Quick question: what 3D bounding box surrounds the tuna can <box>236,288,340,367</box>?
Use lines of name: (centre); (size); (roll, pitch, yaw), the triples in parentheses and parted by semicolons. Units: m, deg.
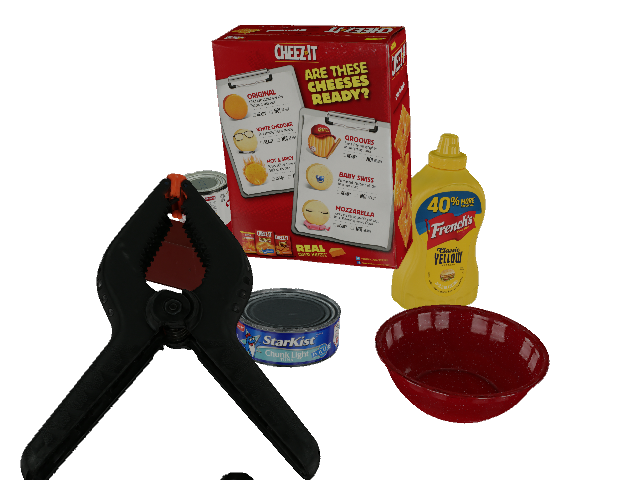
tuna can: (-0.027, 0.069, 0.853); (0.086, 0.034, 0.086); (2, 19, -1)

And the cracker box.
cracker box: (-0.002, -0.087, 0.980); (0.164, 0.214, 0.072); (4, 26, 18)

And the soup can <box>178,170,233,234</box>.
soup can: (-0.140, -0.026, 1.297); (0.068, 0.102, 0.068); (-2, 27, 1)

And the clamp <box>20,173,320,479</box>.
clamp: (-0.078, 0.053, 0.640); (0.164, 0.210, 0.036); (6, -33, -2)

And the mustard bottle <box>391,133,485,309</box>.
mustard bottle: (0.132, -0.021, 1.161); (0.096, 0.192, 0.058); (-3, 19, -19)

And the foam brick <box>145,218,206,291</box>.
foam brick: (-0.148, 0.014, 1.093); (0.078, 0.051, 0.053); (16, 27, -6)

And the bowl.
bowl: (0.130, 0.123, 1.002); (0.162, 0.055, 0.162); (2, 27, -1)

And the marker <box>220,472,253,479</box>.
marker: (-0.049, 0.130, 0.416); (0.020, 0.020, 0.121); (0, 24, 17)
